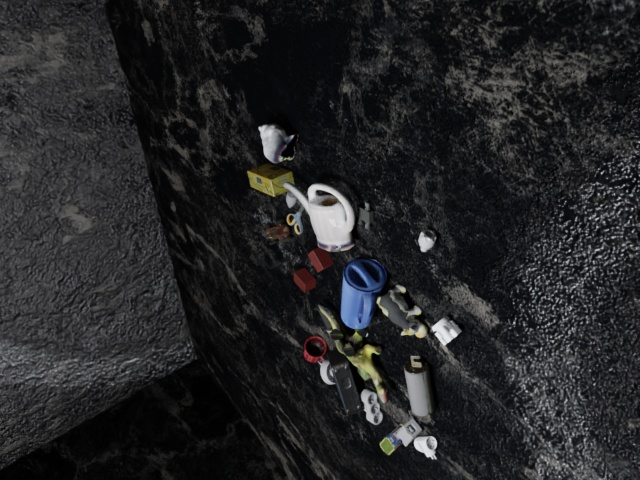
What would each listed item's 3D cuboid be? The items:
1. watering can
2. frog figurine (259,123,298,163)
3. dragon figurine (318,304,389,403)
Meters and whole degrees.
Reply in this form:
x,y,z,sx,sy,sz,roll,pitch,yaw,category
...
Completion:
x,y,z,sx,sy,sz,roll,pitch,yaw,category
0.005,-0.084,1.663,0.350,0.105,0.221,19,128,52,watering can
-0.162,-0.338,1.731,0.161,0.124,0.134,36,161,22,frog figurine
0.126,0.420,1.874,0.417,0.123,0.237,45,155,47,dragon figurine
